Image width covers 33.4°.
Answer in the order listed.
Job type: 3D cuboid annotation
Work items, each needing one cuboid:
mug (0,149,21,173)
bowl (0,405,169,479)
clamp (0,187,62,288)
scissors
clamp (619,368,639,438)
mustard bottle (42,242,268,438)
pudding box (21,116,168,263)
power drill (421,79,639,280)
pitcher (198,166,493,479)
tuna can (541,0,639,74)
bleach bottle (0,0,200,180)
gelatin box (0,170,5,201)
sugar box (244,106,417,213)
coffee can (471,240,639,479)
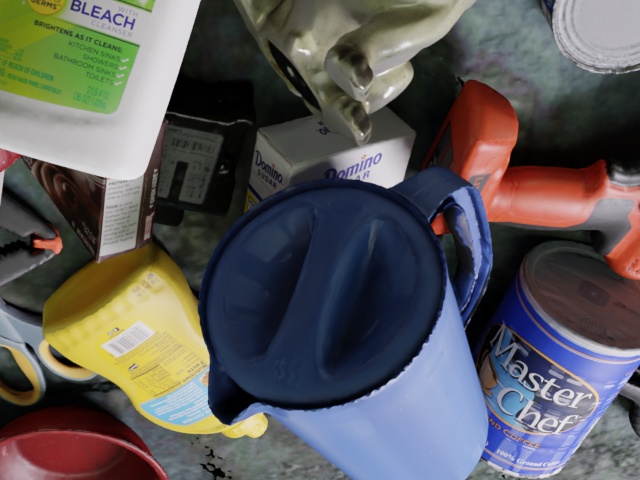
[{"bbox_3d":[-0.195,-0.085,0.552,0.093,0.117,0.081,-1,131,14],"label":"mug"},{"bbox_3d":[-0.195,0.178,0.826,0.162,0.055,0.162,-3,132,-3],"label":"bowl"},{"bbox_3d":[-0.267,0.005,0.647,0.209,0.036,0.164,10,101,-21],"label":"clamp"},{"bbox_3d":[-0.209,0.044,0.732,0.096,0.016,0.202,-6,132,-2],"label":"scissors"},{"bbox_3d":[0.285,0.113,0.832,0.120,0.039,0.171,-23,134,22],"label":"clamp"},{"bbox_3d":[-0.098,0.086,0.752,0.096,0.058,0.191,-33,127,12],"label":"mustard bottle"},{"bbox_3d":[-0.130,-0.058,0.586,0.039,0.114,0.090,-20,141,-34],"label":"pudding box"},{"bbox_3d":[0.167,-0.044,0.646,0.187,0.057,0.185,9,144,-11],"label":"power drill"},{"bbox_3d":[0.039,0.070,0.644,0.149,0.145,0.242,-8,151,14],"label":"pitcher"},{"bbox_3d":[0.168,-0.138,0.597,0.086,0.034,0.086,-3,132,-4],"label":"tuna can"},{"bbox_3d":[-0.092,-0.159,0.472,0.102,0.068,0.251,16,97,-4],"label":"bleach bottle"},{"bbox_3d":[-0.219,-0.044,0.613,0.073,0.030,0.089,8,94,-13],"label":"gelatin box"},{"bbox_3d":[-0.004,0.001,0.675,0.093,0.048,0.176,-17,136,-32],"label":"sugar box"},{"bbox_3d":[0.161,0.085,0.749,0.102,0.103,0.140,10,130,-15],"label":"coffee can"}]
